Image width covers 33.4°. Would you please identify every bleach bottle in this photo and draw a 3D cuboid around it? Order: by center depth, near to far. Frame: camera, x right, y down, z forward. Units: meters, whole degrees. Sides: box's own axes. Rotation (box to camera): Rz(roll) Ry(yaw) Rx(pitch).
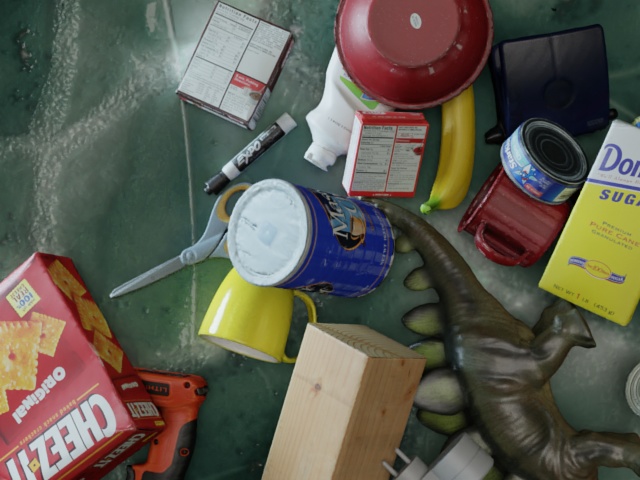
[{"bbox_3d":[0.053,-0.191,1.118,0.102,0.068,0.251,31,91,8],"label":"bleach bottle"}]

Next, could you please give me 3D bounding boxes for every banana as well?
[{"bbox_3d":[0.138,-0.113,1.105,0.037,0.069,0.198,0,75,24],"label":"banana"}]

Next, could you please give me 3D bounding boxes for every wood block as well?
[{"bbox_3d":[0.017,0.194,1.045,0.091,0.090,0.206,25,102,42],"label":"wood block"}]

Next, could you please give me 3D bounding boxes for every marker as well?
[{"bbox_3d":[-0.076,-0.090,1.140,0.121,0.020,0.020,-41,85,0],"label":"marker"}]

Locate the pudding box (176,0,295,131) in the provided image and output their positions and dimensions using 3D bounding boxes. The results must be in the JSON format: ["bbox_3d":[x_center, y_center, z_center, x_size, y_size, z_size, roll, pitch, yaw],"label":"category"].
[{"bbox_3d":[-0.090,-0.186,1.139,0.090,0.039,0.113,25,86,5],"label":"pudding box"}]

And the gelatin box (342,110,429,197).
[{"bbox_3d":[0.067,-0.088,1.095,0.073,0.030,0.089,0,122,-15],"label":"gelatin box"}]

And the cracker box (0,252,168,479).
[{"bbox_3d":[-0.279,0.145,1.076,0.164,0.072,0.214,-38,71,13],"label":"cracker box"}]

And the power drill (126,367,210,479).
[{"bbox_3d":[-0.193,0.228,1.109,0.184,0.057,0.187,5,88,6],"label":"power drill"}]

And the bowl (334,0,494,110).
[{"bbox_3d":[0.092,-0.212,1.055,0.162,0.055,0.162,0,91,6],"label":"bowl"}]

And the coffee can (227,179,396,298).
[{"bbox_3d":[-0.007,0.001,1.052,0.103,0.140,0.103,-7,79,38],"label":"coffee can"}]

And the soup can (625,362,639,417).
[{"bbox_3d":[0.354,0.160,1.045,0.102,0.069,0.068,30,88,-37],"label":"soup can"}]

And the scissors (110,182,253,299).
[{"bbox_3d":[-0.134,-0.003,1.140,0.202,0.016,0.096,-11,84,3],"label":"scissors"}]

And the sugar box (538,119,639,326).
[{"bbox_3d":[0.287,-0.017,1.014,0.093,0.048,0.176,25,105,16],"label":"sugar box"}]

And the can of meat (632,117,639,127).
[{"bbox_3d":[0.346,-0.082,1.071,0.057,0.102,0.084,-14,83,4],"label":"can of meat"}]

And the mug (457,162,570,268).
[{"bbox_3d":[0.194,-0.018,1.075,0.081,0.093,0.117,33,46,0],"label":"mug"}]

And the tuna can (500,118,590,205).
[{"bbox_3d":[0.223,-0.078,1.052,0.086,0.034,0.086,17,48,-21],"label":"tuna can"}]

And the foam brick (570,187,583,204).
[{"bbox_3d":[0.293,-0.040,1.083,0.051,0.078,0.053,-32,85,2],"label":"foam brick"}]
